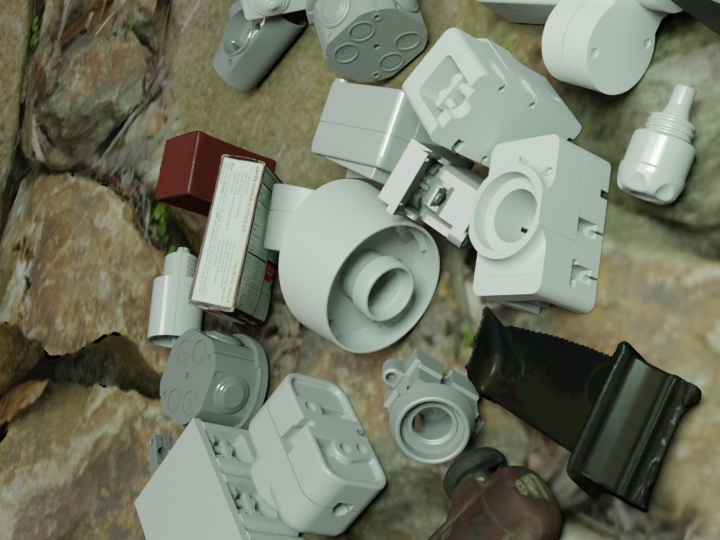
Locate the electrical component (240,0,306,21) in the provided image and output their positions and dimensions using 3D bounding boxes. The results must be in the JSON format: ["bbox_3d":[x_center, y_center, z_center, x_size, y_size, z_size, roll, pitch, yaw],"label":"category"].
[{"bbox_3d":[-0.060,-0.248,0.853,0.048,0.100,0.099,86,169,-52],"label":"electrical component"}]

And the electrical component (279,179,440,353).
[{"bbox_3d":[0.000,0.000,0.680,0.064,0.099,0.099,35,103,44],"label":"electrical component"}]

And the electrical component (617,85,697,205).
[{"bbox_3d":[0.160,-0.067,0.565,0.035,0.035,0.061,22,90,51],"label":"electrical component"}]

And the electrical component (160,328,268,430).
[{"bbox_3d":[-0.110,0.085,0.812,0.080,0.051,0.080,-22,59,44],"label":"electrical component"}]

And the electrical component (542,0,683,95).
[{"bbox_3d":[0.161,-0.161,0.587,0.074,0.052,0.138,32,100,51],"label":"electrical component"}]

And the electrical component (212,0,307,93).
[{"bbox_3d":[-0.090,-0.204,0.907,0.077,0.044,0.079,-45,46,29],"label":"electrical component"}]

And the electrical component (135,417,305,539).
[{"bbox_3d":[-0.089,0.189,0.738,0.089,0.062,0.150,-54,42,20],"label":"electrical component"}]

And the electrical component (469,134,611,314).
[{"bbox_3d":[0.099,-0.025,0.603,0.050,0.056,0.089,-4,73,49],"label":"electrical component"}]

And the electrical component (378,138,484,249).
[{"bbox_3d":[0.054,-0.045,0.652,0.064,0.081,0.042,35,106,21],"label":"electrical component"}]

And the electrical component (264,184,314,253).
[{"bbox_3d":[-0.040,-0.033,0.774,0.055,0.055,0.047,10,87,51],"label":"electrical component"}]

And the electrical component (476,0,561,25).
[{"bbox_3d":[0.103,-0.183,0.645,0.083,0.076,0.047,21,92,51],"label":"electrical component"}]

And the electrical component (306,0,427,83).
[{"bbox_3d":[0.005,-0.175,0.757,0.080,0.080,0.051,-38,54,35],"label":"electrical component"}]

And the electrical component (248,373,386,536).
[{"bbox_3d":[-0.032,0.123,0.702,0.059,0.054,0.095,-52,43,23],"label":"electrical component"}]

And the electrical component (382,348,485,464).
[{"bbox_3d":[0.041,0.081,0.621,0.048,0.066,0.055,-57,7,17],"label":"electrical component"}]

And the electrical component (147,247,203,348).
[{"bbox_3d":[-0.150,0.021,0.892,0.043,0.043,0.081,-18,62,45],"label":"electrical component"}]

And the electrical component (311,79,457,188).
[{"bbox_3d":[0.013,-0.088,0.725,0.096,0.062,0.061,20,91,51],"label":"electrical component"}]

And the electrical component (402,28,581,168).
[{"bbox_3d":[0.076,-0.098,0.633,0.050,0.089,0.055,-49,44,26],"label":"electrical component"}]
